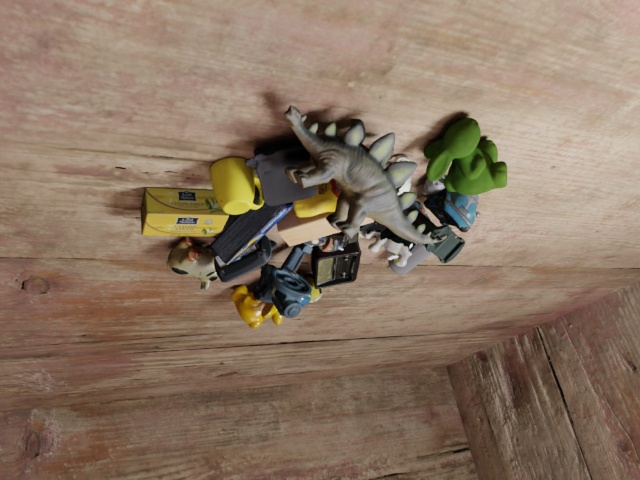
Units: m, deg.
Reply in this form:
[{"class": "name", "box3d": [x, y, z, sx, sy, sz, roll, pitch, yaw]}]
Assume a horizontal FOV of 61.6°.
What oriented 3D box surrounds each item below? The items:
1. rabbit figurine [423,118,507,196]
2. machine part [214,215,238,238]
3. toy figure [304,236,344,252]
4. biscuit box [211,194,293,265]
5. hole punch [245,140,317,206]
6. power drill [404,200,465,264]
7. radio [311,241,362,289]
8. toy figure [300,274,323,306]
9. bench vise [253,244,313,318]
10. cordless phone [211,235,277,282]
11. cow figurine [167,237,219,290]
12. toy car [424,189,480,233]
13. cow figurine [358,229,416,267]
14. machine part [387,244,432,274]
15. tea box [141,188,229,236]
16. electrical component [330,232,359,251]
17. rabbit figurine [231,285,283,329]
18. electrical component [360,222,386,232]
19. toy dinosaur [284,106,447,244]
[{"class": "rabbit figurine", "box3d": [0.296, -0.183, 1.122, 0.159, 0.121, 0.170, -14, 138, 20]}, {"class": "machine part", "box3d": [-0.209, -0.037, 1.262, 0.139, 0.039, 0.084, -20, 146, 22]}, {"class": "toy figure", "box3d": [-0.002, -0.006, 1.371, 0.058, 0.064, 0.154, -22, 144, 39]}, {"class": "biscuit box", "box3d": [-0.148, -0.033, 1.183, 0.202, 0.063, 0.059, -42, 172, 21]}, {"class": "hole punch", "box3d": [-0.069, -0.143, 1.058, 0.142, 0.092, 0.115, -10, 124, -1]}, {"class": "power drill", "box3d": [0.253, -0.037, 1.284, 0.086, 0.207, 0.231, -44, 134, 13]}, {"class": "radio", "box3d": [0.043, 0.061, 1.539, 0.131, 0.073, 0.229, -9, 156, -6]}, {"class": "toy figure", "box3d": [-0.051, 0.154, 1.636, 0.082, 0.089, 0.180, 13, -173, 30]}, {"class": "bench vise", "box3d": [-0.085, 0.086, 1.457, 0.129, 0.224, 0.240, 21, 110, -25]}, {"class": "cordless phone", "box3d": [-0.183, 0.035, 1.350, 0.147, 0.088, 0.184, -26, 180, 8]}, {"class": "cow figurine", "box3d": [-0.308, 0.066, 1.382, 0.127, 0.085, 0.194, -31, 152, 24]}, {"class": "toy car", "box3d": [0.330, -0.089, 1.300, 0.103, 0.109, 0.162, -45, -169, -2]}, {"class": "cow figurine", "box3d": [0.168, -0.013, 1.386, 0.167, 0.068, 0.098, 30, 127, 8]}, {"class": "machine part", "box3d": [0.277, 0.035, 1.585, 0.079, 0.079, 0.243, 2, 151, -28]}, {"class": "tea box", "box3d": [-0.289, -0.057, 1.143, 0.169, 0.068, 0.098, 0, 154, -23]}, {"class": "electrical component", "box3d": [0.062, -0.017, 1.353, 0.045, 0.078, 0.102, -3, -169, 28]}, {"class": "rabbit figurine", "box3d": [-0.170, 0.182, 1.645, 0.173, 0.162, 0.121, -38, 136, 13]}, {"class": "electrical component", "box3d": [0.109, -0.062, 1.307, 0.119, 0.075, 0.048, 8, 150, -31]}, {"class": "toy dinosaur", "box3d": [0.092, -0.099, 1.033, 0.198, 0.105, 0.470, -45, 126, 0]}]
